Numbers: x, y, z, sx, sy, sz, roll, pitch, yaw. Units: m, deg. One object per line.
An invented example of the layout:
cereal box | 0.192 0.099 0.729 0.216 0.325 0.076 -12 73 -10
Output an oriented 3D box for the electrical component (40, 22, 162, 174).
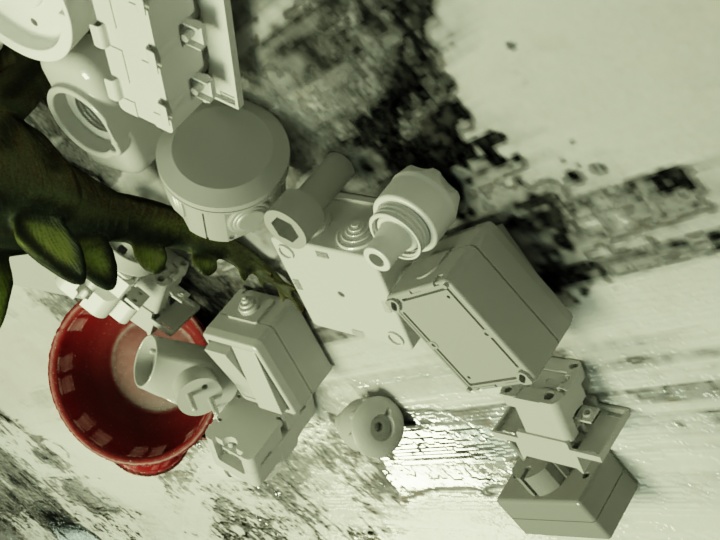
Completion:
electrical component | -0.161 -0.112 0.695 0.054 0.059 0.095 18 144 32

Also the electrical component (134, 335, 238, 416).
electrical component | -0.134 0.091 0.863 0.077 0.044 0.079 15 -157 -32

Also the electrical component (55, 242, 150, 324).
electrical component | -0.191 -0.005 0.821 0.078 0.058 0.057 40 116 -6

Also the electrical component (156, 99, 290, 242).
electrical component | -0.083 -0.061 0.662 0.080 0.080 0.051 30 155 14

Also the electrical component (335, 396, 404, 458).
electrical component | 0.002 0.124 0.859 0.048 0.048 0.062 49 155 -18

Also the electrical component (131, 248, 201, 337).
electrical component | -0.173 0.012 0.884 0.081 0.042 0.063 33 132 8

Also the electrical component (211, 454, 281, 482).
electrical component | -0.108 0.179 1.044 0.047 0.055 0.055 -7 127 47

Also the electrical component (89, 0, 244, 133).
electrical component | -0.112 -0.141 0.599 0.079 0.063 0.121 27 148 19

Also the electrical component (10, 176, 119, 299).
electrical component | -0.266 -0.034 0.892 0.109 0.056 0.108 11 145 6

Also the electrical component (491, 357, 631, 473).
electrical component | 0.123 0.088 0.681 0.081 0.042 0.063 7 136 41

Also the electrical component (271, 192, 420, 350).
electrical component | 0.000 0.000 0.688 0.100 0.048 0.099 12 142 36

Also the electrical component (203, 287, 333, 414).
electrical component | -0.076 0.061 0.839 0.062 0.061 0.096 11 140 39

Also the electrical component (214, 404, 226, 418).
electrical component | -0.119 0.113 0.980 0.040 0.040 0.046 31 145 12

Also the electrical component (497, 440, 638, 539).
electrical component | 0.131 0.141 0.739 0.075 0.047 0.083 49 149 -17

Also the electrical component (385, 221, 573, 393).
electrical component | 0.076 0.025 0.625 0.096 0.061 0.062 47 149 -15

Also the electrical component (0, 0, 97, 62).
electrical component | -0.191 -0.184 0.629 0.108 0.060 0.108 27 148 18

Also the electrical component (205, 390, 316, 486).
electrical component | -0.082 0.131 0.913 0.050 0.089 0.055 25 147 22

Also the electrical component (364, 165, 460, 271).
electrical component | 0.026 -0.026 0.608 0.043 0.062 0.043 27 148 19
